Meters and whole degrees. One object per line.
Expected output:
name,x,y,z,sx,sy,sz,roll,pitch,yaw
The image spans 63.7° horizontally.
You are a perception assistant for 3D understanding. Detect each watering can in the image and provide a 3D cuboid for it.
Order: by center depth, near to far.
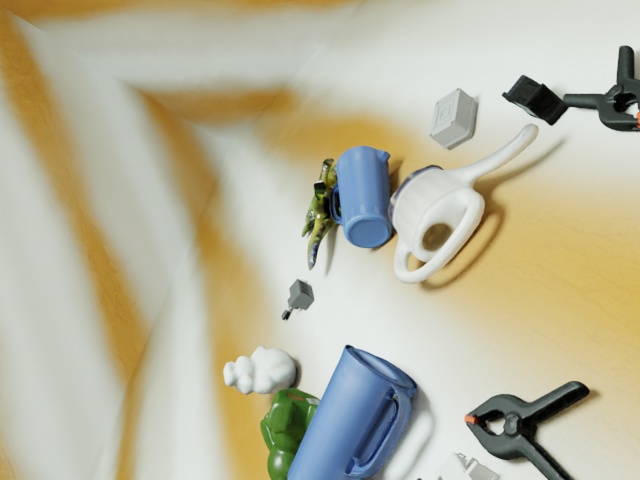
watering can,0.237,-0.078,0.936,0.344,0.103,0.228,-54,23,13

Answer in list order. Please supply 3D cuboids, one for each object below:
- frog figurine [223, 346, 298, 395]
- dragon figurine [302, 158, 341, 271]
frog figurine,-0.136,0.294,1.169,0.121,0.158,0.140,-49,24,19
dragon figurine,0.004,-0.073,1.455,0.239,0.122,0.418,128,165,-64
